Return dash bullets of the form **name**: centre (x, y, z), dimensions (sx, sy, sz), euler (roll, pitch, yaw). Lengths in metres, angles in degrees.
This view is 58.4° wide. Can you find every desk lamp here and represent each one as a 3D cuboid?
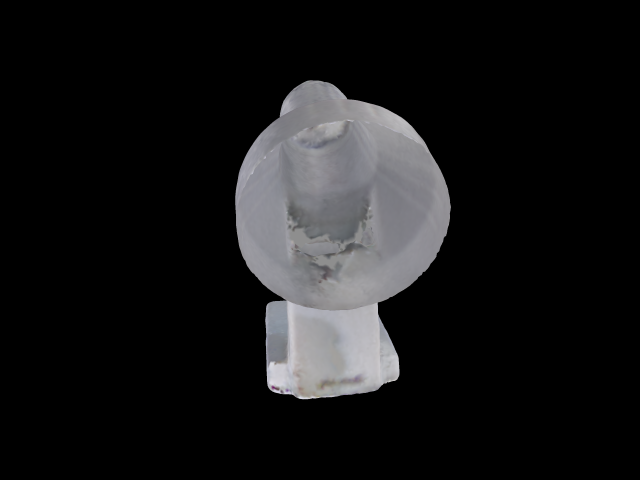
- **desk lamp**: centre (0.004, 0.001, 0.400), dimensions (0.118, 0.214, 0.203), euler (-2, 18, -7)
